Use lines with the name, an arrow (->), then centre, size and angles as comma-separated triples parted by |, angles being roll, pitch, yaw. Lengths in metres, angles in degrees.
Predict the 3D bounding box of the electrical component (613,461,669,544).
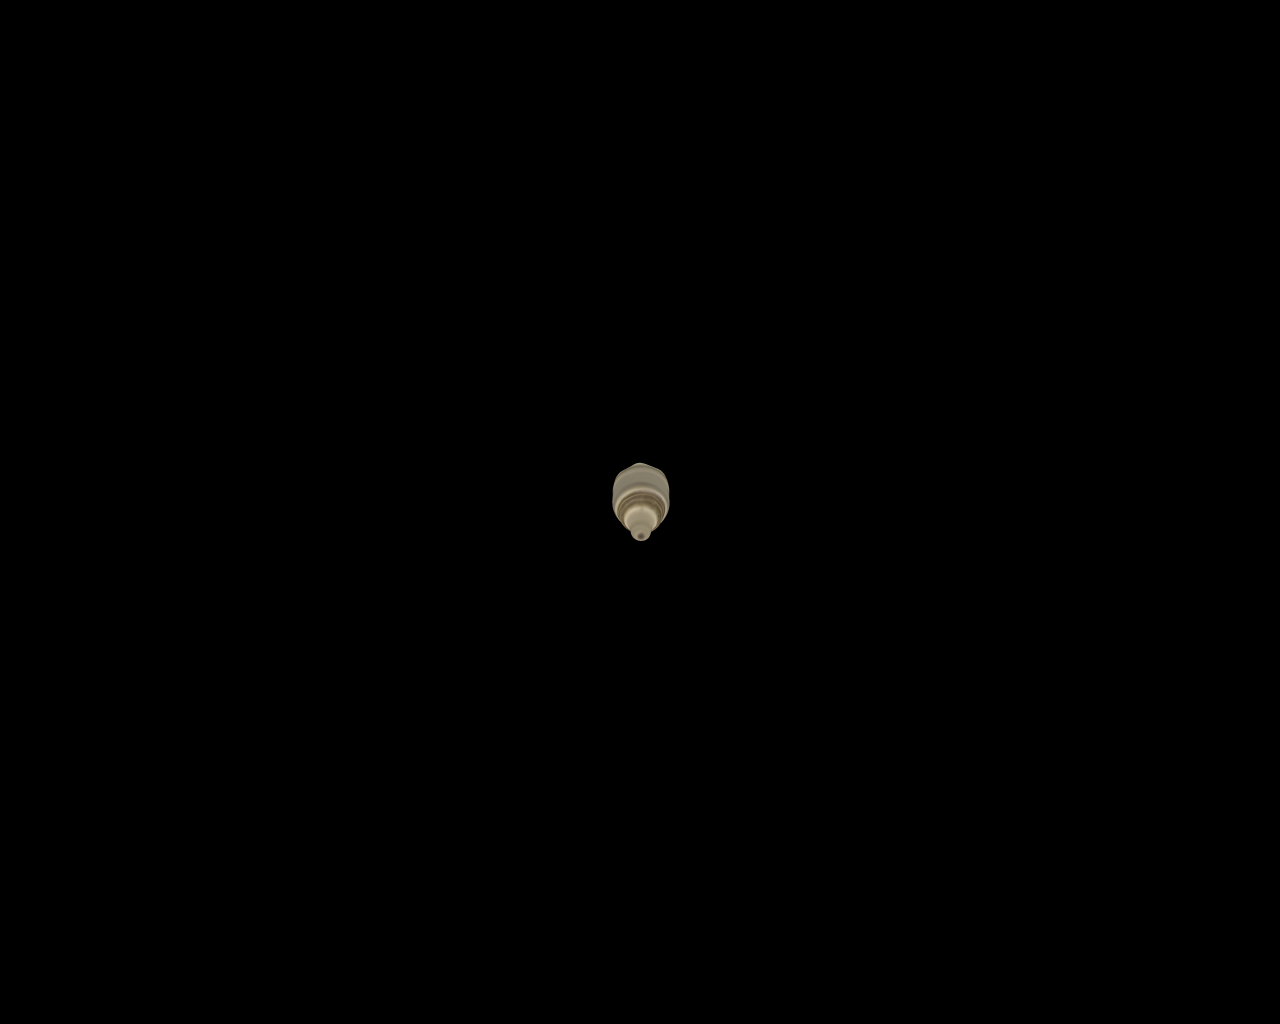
electrical component -> 0.001, -0.003, 0.650 | 0.035, 0.035, 0.061 | 0, 34, 0
